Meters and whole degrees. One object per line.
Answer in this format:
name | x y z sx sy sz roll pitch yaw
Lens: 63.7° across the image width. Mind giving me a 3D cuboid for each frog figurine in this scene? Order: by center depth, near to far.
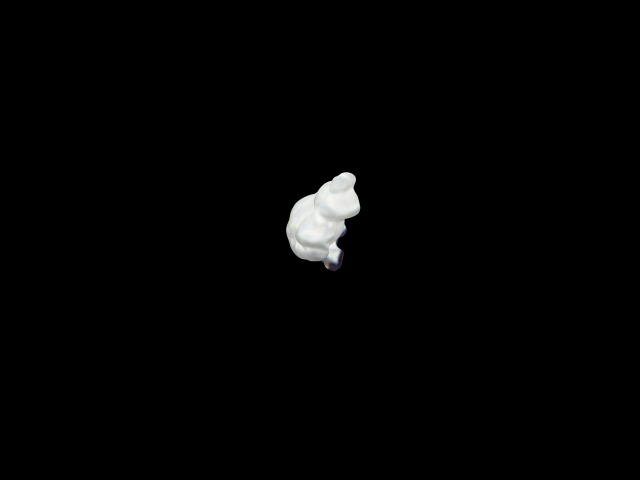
frog figurine | 0.003 -0.043 0.850 0.123 0.140 0.156 21 -33 15
